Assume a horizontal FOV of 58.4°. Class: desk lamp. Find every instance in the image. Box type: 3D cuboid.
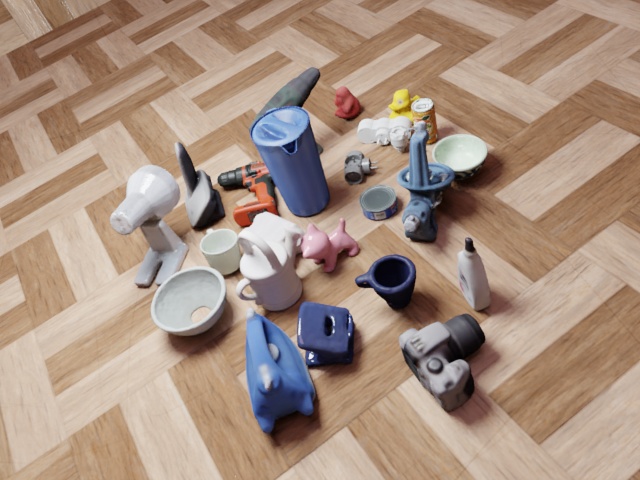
[{"bbox_3d":[-0.385,-0.034,1.309,0.117,0.214,0.203,-2,49,18],"label":"desk lamp"}]

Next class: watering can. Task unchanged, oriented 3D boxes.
[{"bbox_3d":[-0.106,0.044,1.158,0.100,0.194,0.173,7,52,24],"label":"watering can"}]

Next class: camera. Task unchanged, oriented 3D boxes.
[{"bbox_3d":[0.222,0.190,0.981,0.137,0.101,0.142,-30,47,-9],"label":"camera"}]

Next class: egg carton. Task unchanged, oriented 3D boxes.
[{"bbox_3d":[-0.106,0.000,1.284,0.149,0.069,0.107,22,60,33],"label":"egg carton"}]

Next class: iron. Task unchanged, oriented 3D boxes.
[{"bbox_3d":[-0.100,0.208,1.046,0.118,0.142,0.257,-23,46,-2],"label":"iron"}]

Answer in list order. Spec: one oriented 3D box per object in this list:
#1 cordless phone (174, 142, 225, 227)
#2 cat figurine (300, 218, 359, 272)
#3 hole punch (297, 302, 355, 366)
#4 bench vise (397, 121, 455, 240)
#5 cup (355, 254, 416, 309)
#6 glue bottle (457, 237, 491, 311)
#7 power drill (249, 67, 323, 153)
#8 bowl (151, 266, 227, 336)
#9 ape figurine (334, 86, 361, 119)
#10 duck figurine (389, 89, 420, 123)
[{"bbox_3d":[-0.312,-0.136,1.394,0.094,0.185,0.147,-26,46,-5],"label":"cordless phone"},{"bbox_3d":[0.011,0.004,1.207,0.128,0.118,0.067,-37,48,-15],"label":"cat figurine"},{"bbox_3d":[0.013,0.171,1.075,0.101,0.091,0.108,-8,48,12],"label":"hole punch"},{"bbox_3d":[0.218,-0.118,1.175,0.121,0.220,0.207,-8,48,12],"label":"bench vise"},{"bbox_3d":[0.132,0.092,1.103,0.117,0.095,0.091,-10,47,10],"label":"cup"},{"bbox_3d":[0.274,0.052,1.036,0.037,0.173,0.078,-25,46,-3],"label":"glue bottle"},{"bbox_3d":[-0.066,-0.292,1.434,0.230,0.209,0.075,-42,50,-19],"label":"power drill"},{"bbox_3d":[-0.265,0.141,1.208,0.167,0.075,0.167,-9,47,11],"label":"bowl"},{"bbox_3d":[0.067,-0.375,1.544,0.076,0.092,0.077,-10,47,10],"label":"ape figurine"},{"bbox_3d":[0.218,-0.349,1.474,0.105,0.086,0.077,-36,48,-14],"label":"duck figurine"}]
